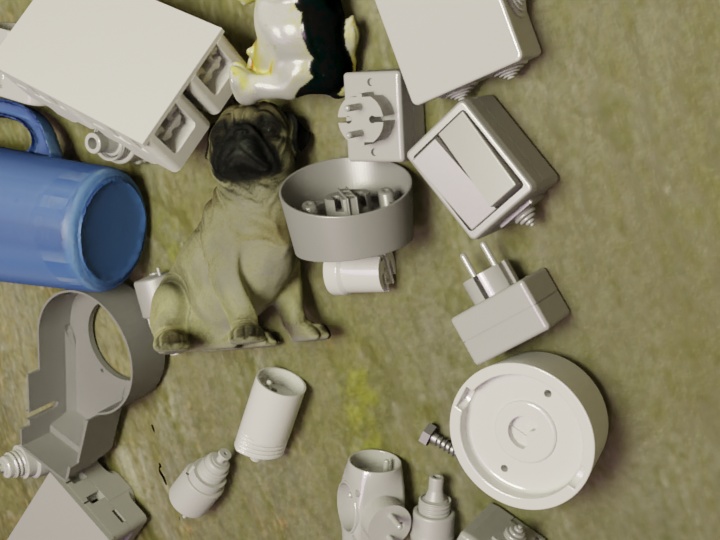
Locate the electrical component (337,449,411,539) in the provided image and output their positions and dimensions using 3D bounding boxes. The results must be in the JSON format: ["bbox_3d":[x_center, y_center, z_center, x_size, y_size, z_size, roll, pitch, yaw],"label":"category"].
[{"bbox_3d":[0.016,0.195,0.858,0.079,0.044,0.077,-143,53,-63],"label":"electrical component"}]

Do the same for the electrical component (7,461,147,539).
[{"bbox_3d":[-0.282,0.263,1.051,0.089,0.062,0.150,44,119,13],"label":"electrical component"}]

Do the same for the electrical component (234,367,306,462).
[{"bbox_3d":[-0.078,0.128,0.910,0.043,0.043,0.081,29,115,21],"label":"electrical component"}]

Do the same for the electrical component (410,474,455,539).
[{"bbox_3d":[0.059,0.192,0.852,0.035,0.035,0.061,11,105,28],"label":"electrical component"}]

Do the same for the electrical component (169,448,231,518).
[{"bbox_3d":[-0.139,0.188,0.962,0.040,0.040,0.078,46,120,13],"label":"electrical component"}]

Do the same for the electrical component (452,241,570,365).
[{"bbox_3d":[0.100,0.017,0.778,0.066,0.047,0.076,-32,85,32],"label":"electrical component"}]

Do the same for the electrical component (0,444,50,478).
[{"bbox_3d":[-0.322,0.184,1.049,0.040,0.078,0.040,15,112,42],"label":"electrical component"}]

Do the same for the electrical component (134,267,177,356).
[{"bbox_3d":[-0.171,0.036,0.944,0.040,0.040,0.078,-11,96,32],"label":"electrical component"}]

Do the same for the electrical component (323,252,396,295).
[{"bbox_3d":[0.000,0.000,0.837,0.046,0.040,0.040,1,102,25],"label":"electrical component"}]

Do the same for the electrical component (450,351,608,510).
[{"bbox_3d":[0.126,0.111,0.777,0.108,0.060,0.108,8,106,29],"label":"electrical component"}]

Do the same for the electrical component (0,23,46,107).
[{"bbox_3d":[-0.302,-0.186,0.958,0.095,0.054,0.059,18,110,26],"label":"electrical component"}]

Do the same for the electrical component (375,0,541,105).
[{"bbox_3d":[0.069,-0.172,0.749,0.100,0.048,0.099,-19,92,32],"label":"electrical component"}]

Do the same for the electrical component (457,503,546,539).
[{"bbox_3d":[0.095,0.225,0.822,0.061,0.062,0.096,33,116,20],"label":"electrical component"}]

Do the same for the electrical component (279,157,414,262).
[{"bbox_3d":[-0.008,-0.044,0.799,0.099,0.099,0.064,1,108,30],"label":"electrical component"}]

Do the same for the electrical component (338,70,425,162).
[{"bbox_3d":[0.009,-0.111,0.782,0.047,0.077,0.065,4,104,29],"label":"electrical component"}]

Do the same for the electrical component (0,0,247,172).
[{"bbox_3d":[-0.192,-0.162,0.860,0.186,0.060,0.105,28,80,29],"label":"electrical component"}]

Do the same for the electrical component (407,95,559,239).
[{"bbox_3d":[0.089,-0.067,0.756,0.062,0.061,0.096,-43,80,31],"label":"electrical component"}]

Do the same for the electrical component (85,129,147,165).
[{"bbox_3d":[-0.206,-0.111,0.916,0.048,0.062,0.048,8,106,29],"label":"electrical component"}]
